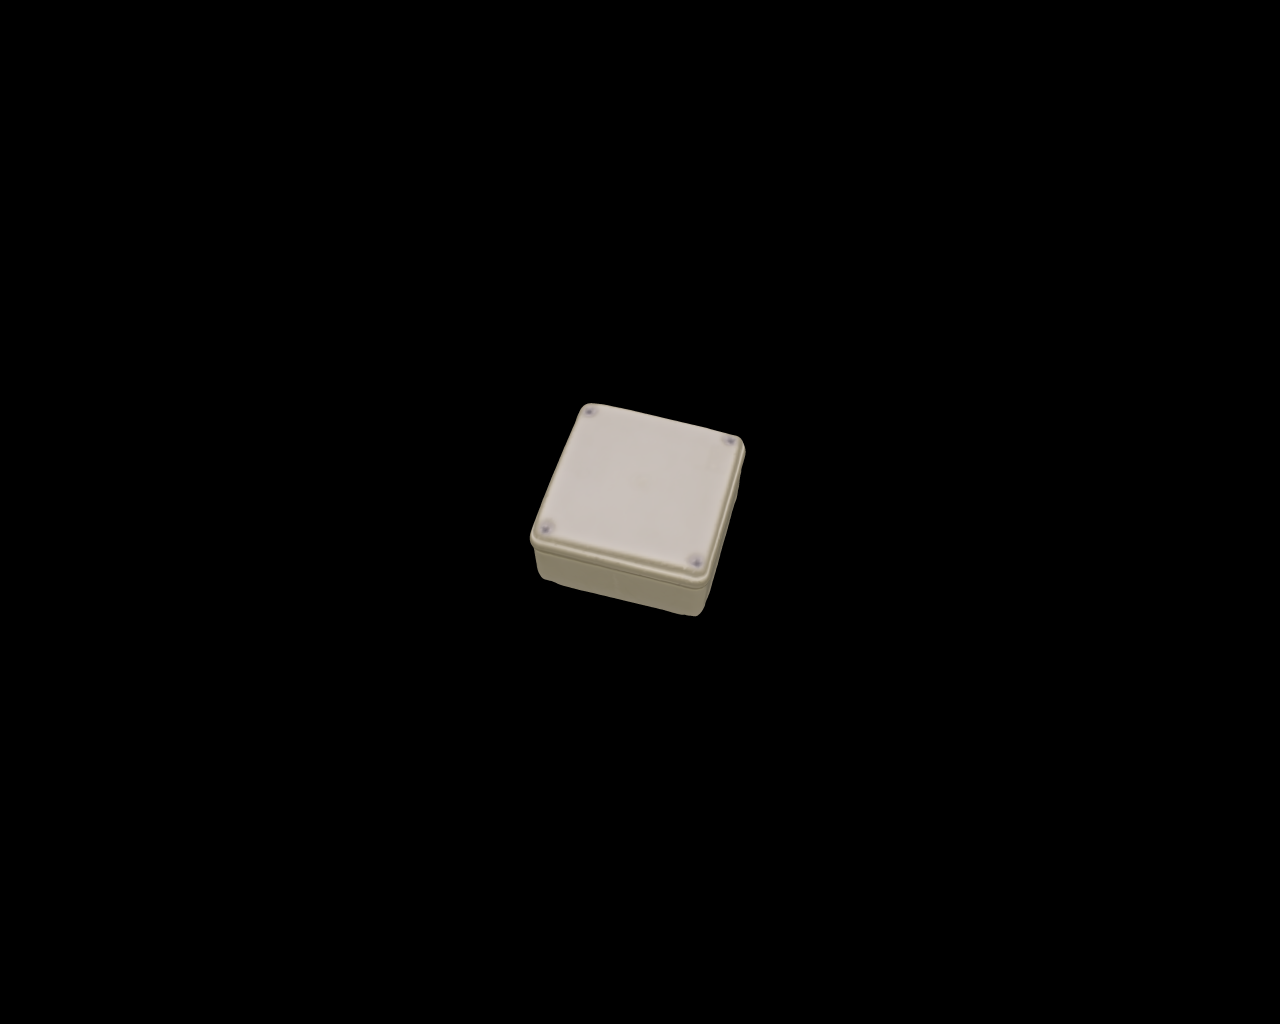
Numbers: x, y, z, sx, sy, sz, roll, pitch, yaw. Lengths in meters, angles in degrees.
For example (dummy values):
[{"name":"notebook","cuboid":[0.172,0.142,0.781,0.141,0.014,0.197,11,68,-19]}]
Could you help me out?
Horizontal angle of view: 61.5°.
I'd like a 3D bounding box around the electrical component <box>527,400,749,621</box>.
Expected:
[{"name":"electrical component","cuboid":[0.001,-0.003,0.650,0.109,0.109,0.056,14,-32,9]}]
